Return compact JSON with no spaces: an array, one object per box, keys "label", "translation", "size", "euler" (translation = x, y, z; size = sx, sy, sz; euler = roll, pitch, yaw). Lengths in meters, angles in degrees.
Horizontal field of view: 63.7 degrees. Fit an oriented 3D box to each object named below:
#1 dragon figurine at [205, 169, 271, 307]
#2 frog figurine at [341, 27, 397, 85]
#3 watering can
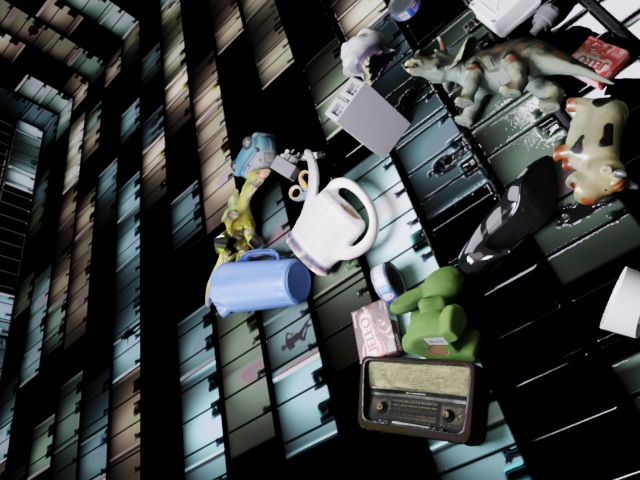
[{"label":"dragon figurine","translation":[-0.247,-0.028,1.468],"size":[0.404,0.121,0.248],"euler":[-57,24,24]},{"label":"frog figurine","translation":[0.102,-0.499,1.364],"size":[0.162,0.123,0.135],"euler":[47,123,34]},{"label":"watering can","translation":[0.004,-0.062,1.226],"size":[0.223,0.103,0.354],"euler":[-50,47,11]}]
